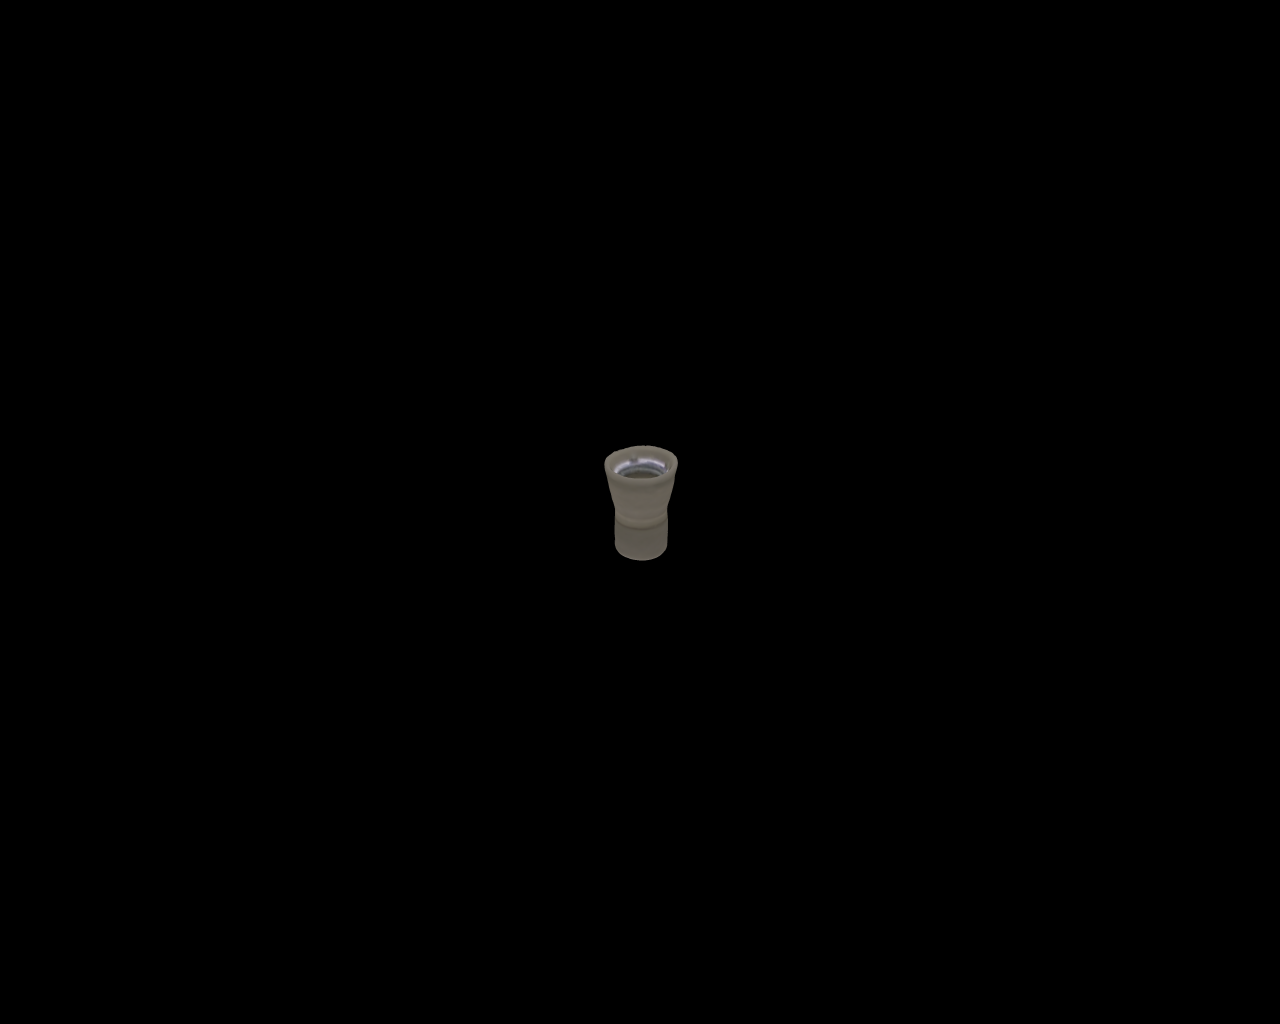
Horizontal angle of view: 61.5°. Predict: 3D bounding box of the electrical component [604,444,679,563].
[{"bbox_3d":[0.001,-0.003,0.650,0.044,0.065,0.044,0,31,0],"label":"electrical component"}]
